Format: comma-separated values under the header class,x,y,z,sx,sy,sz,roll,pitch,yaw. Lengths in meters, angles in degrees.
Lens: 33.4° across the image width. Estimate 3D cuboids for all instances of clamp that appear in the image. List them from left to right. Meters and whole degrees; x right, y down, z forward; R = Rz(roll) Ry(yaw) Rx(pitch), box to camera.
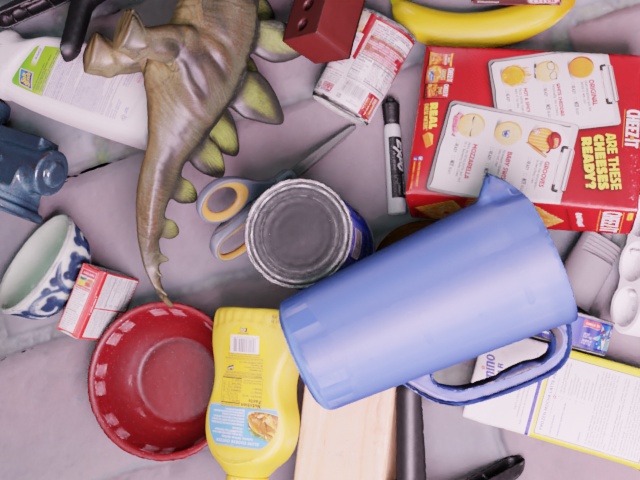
class,x,y,z,sx,sy,sz,roll,pitch,yaw
clamp,-0.272,-0.272,1.158,0.120,0.039,0.171,22,65,17
clamp,0.103,0.252,0.991,0.164,0.036,0.210,31,73,-23

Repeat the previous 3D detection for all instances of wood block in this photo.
class,x,y,z,sx,sy,sz,roll,pitch,yaw
wood block,0.029,0.197,1.041,0.090,0.090,0.206,6,85,12

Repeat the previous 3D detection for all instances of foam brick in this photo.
class,x,y,z,sx,sy,sz,roll,pitch,yaw
foam brick,0.005,-0.223,1.063,0.053,0.051,0.078,-1,68,46

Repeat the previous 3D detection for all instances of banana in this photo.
class,x,y,z,sx,sy,sz,roll,pitch,yaw
banana,0.158,-0.227,1.088,0.198,0.037,0.069,6,85,12

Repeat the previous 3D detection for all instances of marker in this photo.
class,x,y,z,sx,sy,sz,roll,pitch,yaw
marker,0.076,-0.087,1.098,0.020,0.020,0.121,-4,83,11

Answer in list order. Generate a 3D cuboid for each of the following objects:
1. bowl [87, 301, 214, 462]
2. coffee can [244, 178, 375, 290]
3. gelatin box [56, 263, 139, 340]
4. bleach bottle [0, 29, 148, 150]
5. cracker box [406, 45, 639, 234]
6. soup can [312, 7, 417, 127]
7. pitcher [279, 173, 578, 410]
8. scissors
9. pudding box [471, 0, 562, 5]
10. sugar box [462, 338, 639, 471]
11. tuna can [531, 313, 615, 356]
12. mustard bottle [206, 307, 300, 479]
class,x,y,z,sx,sy,sz,roll,pitch,yaw
bowl,-0.154,0.145,1.101,0.162,0.055,0.162,-1,83,11
coffee can,-0.007,0.001,1.044,0.103,0.140,0.103,-1,84,11
gelatin box,-0.230,0.066,1.108,0.030,0.089,0.073,22,88,15
bleach bottle,-0.271,-0.179,1.157,0.251,0.068,0.102,21,80,16
cracker box,0.200,-0.098,1.035,0.214,0.072,0.164,5,71,12
soup can,0.045,-0.176,1.090,0.068,0.068,0.102,30,91,13
pitcher,0.096,0.065,0.939,0.243,0.145,0.149,-24,56,3
scissors,-0.049,-0.067,1.075,0.201,0.096,0.016,-51,41,-7
pudding box,0.200,-0.290,1.071,0.090,0.039,0.113,4,68,11
sugar box,0.234,0.151,1.028,0.176,0.048,0.093,16,87,16
tuna can,0.234,0.083,1.015,0.086,0.086,0.034,15,88,12
mustard bottle,-0.063,0.162,1.019,0.096,0.058,0.191,1,82,30
